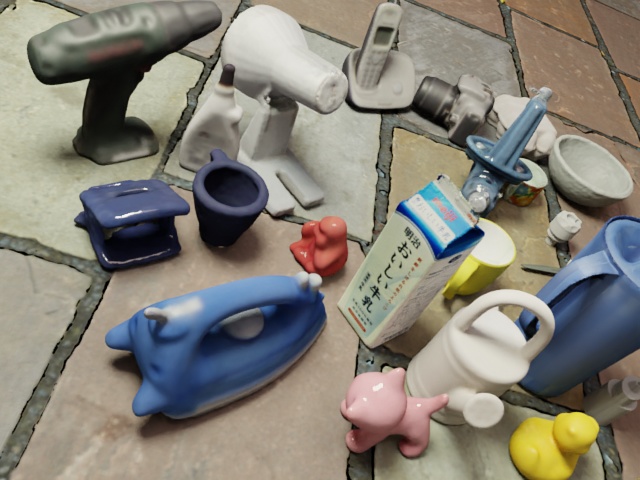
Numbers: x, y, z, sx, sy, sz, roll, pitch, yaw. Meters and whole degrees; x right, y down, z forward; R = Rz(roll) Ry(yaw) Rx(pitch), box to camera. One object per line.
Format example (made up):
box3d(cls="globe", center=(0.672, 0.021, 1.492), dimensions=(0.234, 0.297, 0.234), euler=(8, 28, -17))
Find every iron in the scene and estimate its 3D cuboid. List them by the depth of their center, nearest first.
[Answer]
box3d(cls="iron", center=(-0.077, 0.081, 0.595), dimensions=(0.259, 0.141, 0.118), euler=(-15, 59, -34))

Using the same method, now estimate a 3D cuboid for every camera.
box3d(cls="camera", center=(0.255, -0.272, 1.090), dimensions=(0.137, 0.100, 0.143), euler=(27, 45, -1))

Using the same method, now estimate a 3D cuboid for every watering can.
box3d(cls="watering can", center=(0.183, 0.129, 0.638), dimensions=(0.101, 0.194, 0.172), euler=(10, 48, -17))

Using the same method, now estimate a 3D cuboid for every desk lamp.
box3d(cls="desk lamp", center=(-0.050, -0.180, 0.786), dimensions=(0.118, 0.213, 0.203), euler=(-22, 63, -37))

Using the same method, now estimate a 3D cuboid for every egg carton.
box3d(cls="egg carton", center=(0.400, -0.225, 1.138), dimensions=(0.107, 0.069, 0.150), euler=(1, 51, -24))

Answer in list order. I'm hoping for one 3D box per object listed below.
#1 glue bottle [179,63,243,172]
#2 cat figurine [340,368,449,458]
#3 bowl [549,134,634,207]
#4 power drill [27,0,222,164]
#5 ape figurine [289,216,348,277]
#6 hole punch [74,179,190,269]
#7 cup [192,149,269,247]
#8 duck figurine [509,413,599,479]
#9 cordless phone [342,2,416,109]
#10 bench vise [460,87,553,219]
box3d(cls="glue bottle", center=(-0.135, -0.158, 0.755), dimensions=(0.078, 0.173, 0.037), euler=(17, 46, -10))
box3d(cls="cat figurine", center=(0.074, 0.175, 0.600), dimensions=(0.128, 0.117, 0.067), euler=(7, 48, -19))
box3d(cls="bowl", center=(0.498, -0.118, 1.087), dimensions=(0.168, 0.074, 0.167), euler=(13, 47, -14))
box3d(cls="power drill", center=(-0.240, -0.201, 0.719), dimensions=(0.230, 0.208, 0.075), euler=(-22, 63, -37))
box3d(cls="ape figurine", center=(0.007, 0.003, 0.738), dimensions=(0.076, 0.092, 0.078), euler=(19, 46, -9))
box3d(cls="hole punch", center=(-0.219, -0.034, 0.665), dimensions=(0.109, 0.091, 0.101), euler=(-15, 59, -34))
box3d(cls="cup", center=(-0.123, -0.047, 0.719), dimensions=(0.092, 0.095, 0.117), euler=(-6, 54, -29))
box3d(cls="duck figurine", center=(0.279, 0.234, 0.667), dimensions=(0.105, 0.086, 0.077), euler=(-7, 55, -30))
box3d(cls="cordless phone", center=(0.124, -0.325, 1.016), dimensions=(0.148, 0.185, 0.094), euler=(-9, 55, -31))
box3d(cls="bench vise", center=(0.289, -0.118, 0.886), dimensions=(0.121, 0.219, 0.207), euler=(19, 46, -8))
